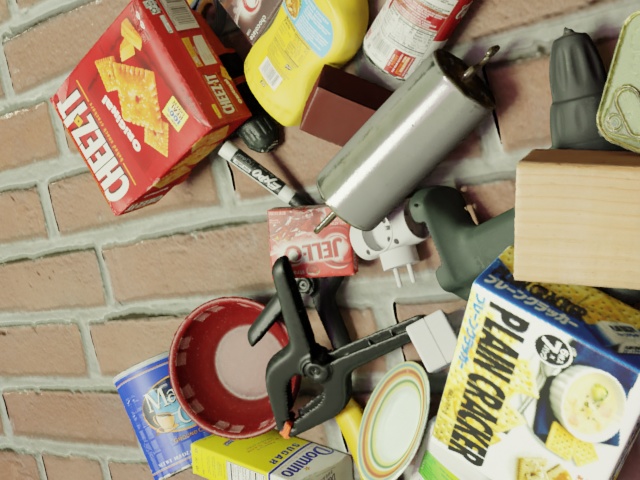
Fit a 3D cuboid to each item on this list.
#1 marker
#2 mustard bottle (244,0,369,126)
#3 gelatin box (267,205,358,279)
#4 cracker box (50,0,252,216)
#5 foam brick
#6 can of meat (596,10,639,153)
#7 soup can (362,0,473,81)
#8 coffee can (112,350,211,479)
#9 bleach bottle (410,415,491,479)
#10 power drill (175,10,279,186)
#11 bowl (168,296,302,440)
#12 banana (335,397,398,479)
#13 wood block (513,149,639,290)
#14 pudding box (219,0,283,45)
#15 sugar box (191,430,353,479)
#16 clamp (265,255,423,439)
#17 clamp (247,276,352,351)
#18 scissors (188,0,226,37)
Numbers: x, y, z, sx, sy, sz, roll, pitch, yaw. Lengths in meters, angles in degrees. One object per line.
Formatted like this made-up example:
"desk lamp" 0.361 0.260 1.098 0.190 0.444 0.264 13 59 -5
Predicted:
"marker" -0.056 -0.064 1.148 0.121 0.020 0.020 37 129 1
"mustard bottle" -0.003 -0.209 1.058 0.096 0.058 0.192 58 134 23
"gelatin box" -0.007 0.001 1.096 0.089 0.030 0.073 -3 96 13
"cracker box" -0.191 -0.146 1.165 0.214 0.071 0.164 -35 82 43
"foam brick" 0.026 -0.125 1.031 0.078 0.051 0.053 21 126 -9
"can of meat" 0.262 -0.122 0.802 0.058 0.083 0.102 29 120 36
"soup can" 0.089 -0.202 0.962 0.068 0.068 0.102 51 132 22
"coffee can" -0.184 0.216 1.325 0.103 0.102 0.140 -33 78 44
"bleach bottle" 0.124 0.295 1.070 0.103 0.067 0.251 40 128 40
"power drill" -0.141 -0.140 1.214 0.188 0.057 0.184 -42 78 42
"bowl" -0.089 0.143 1.219 0.162 0.055 0.162 0 91 17
"banana" 0.054 0.256 1.148 0.070 0.037 0.198 -11 94 46
"wood block" 0.252 -0.016 0.782 0.206 0.090 0.090 4 103 20
"pudding box" -0.057 -0.273 1.107 0.090 0.039 0.114 54 132 19
"sugar box" -0.056 0.256 1.218 0.177 0.093 0.048 5 105 43
"clamp" 0.009 0.127 1.111 0.164 0.036 0.210 19 120 5
"clamp" -0.004 0.053 1.137 0.120 0.039 0.171 18 107 8
"scissors" -0.106 -0.296 1.166 0.202 0.016 0.096 -39 76 44
